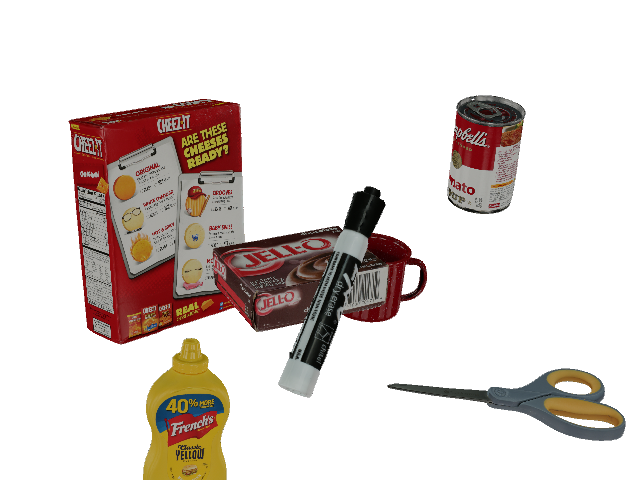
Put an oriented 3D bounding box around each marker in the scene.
[{"bbox_3d":[0.008,0.026,0.582,0.020,0.121,0.020,21,-14,5],"label":"marker"}]

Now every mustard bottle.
[{"bbox_3d":[-0.154,0.206,1.237,0.096,0.192,0.058,0,15,-16],"label":"mustard bottle"}]

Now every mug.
[{"bbox_3d":[0.070,0.046,1.283,0.117,0.081,0.093,1,23,-10],"label":"mug"}]

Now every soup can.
[{"bbox_3d":[0.166,-0.087,1.079,0.068,0.102,0.068,2,31,-1],"label":"soup can"}]

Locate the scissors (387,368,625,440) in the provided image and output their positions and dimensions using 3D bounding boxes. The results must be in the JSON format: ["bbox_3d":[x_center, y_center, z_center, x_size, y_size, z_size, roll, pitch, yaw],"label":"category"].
[{"bbox_3d":[0.166,0.129,0.937,0.202,0.016,0.096,14,29,12],"label":"scissors"}]

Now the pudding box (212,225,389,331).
[{"bbox_3d":[-0.017,0.027,0.825,0.113,0.039,0.090,-9,25,-24],"label":"pudding box"}]

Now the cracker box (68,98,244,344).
[{"bbox_3d":[-0.157,-0.023,1.058,0.163,0.214,0.072,-16,22,-42],"label":"cracker box"}]
